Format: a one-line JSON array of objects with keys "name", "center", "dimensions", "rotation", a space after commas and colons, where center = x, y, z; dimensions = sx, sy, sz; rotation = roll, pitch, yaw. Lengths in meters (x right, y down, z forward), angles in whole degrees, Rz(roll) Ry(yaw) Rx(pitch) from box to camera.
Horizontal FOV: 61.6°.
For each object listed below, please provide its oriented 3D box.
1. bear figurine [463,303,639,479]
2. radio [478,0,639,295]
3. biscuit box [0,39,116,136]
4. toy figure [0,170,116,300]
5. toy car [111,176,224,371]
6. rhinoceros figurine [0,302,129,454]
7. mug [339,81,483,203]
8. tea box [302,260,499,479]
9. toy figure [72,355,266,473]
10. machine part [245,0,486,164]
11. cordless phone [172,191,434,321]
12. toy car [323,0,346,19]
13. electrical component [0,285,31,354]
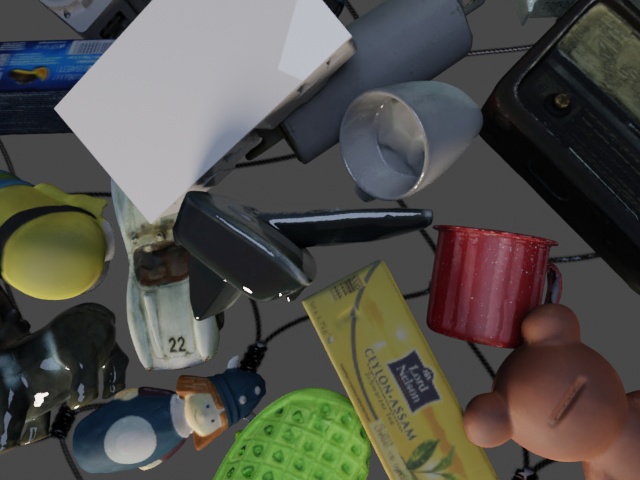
[{"name": "bear figurine", "center": [0.197, 0.136, 0.374], "dimensions": [0.196, 0.132, 0.120], "rotation": [30, 84, 8]}, {"name": "radio", "center": [0.244, -0.069, 0.423], "dimensions": [0.131, 0.073, 0.229], "rotation": [-41, 81, -1]}, {"name": "biscuit box", "center": [-0.249, -0.131, 0.469], "dimensions": [0.203, 0.062, 0.059], "rotation": [0, 62, 5]}, {"name": "toy figure", "center": [-0.252, -0.008, 0.441], "dimensions": [0.180, 0.089, 0.082], "rotation": [25, 120, 18]}, {"name": "toy car", "center": [-0.129, 0.007, 0.453], "dimensions": [0.074, 0.056, 0.201], "rotation": [-10, 83, 3]}, {"name": "rhinoceros figurine", "center": [-0.257, 0.115, 0.443], "dimensions": [0.190, 0.073, 0.112], "rotation": [-23, 84, 2]}, {"name": "mug", "center": [0.077, -0.075, 0.428], "dimensions": [0.107, 0.109, 0.081], "rotation": [-26, 62, -37]}, {"name": "tea box", "center": [0.056, 0.105, 0.407], "dimensions": [0.068, 0.098, 0.169], "rotation": [-28, 84, 2]}, {"name": "toy figure", "center": [-0.119, 0.146, 0.439], "dimensions": [0.154, 0.058, 0.064], "rotation": [-19, 121, 1]}, {"name": "machine part", "center": [0.036, -0.140, 0.447], "dimensions": [0.243, 0.079, 0.079], "rotation": [-34, 82, -1]}, {"name": "cordless phone", "center": [-0.001, -0.002, 0.400], "dimensions": [0.184, 0.146, 0.088], "rotation": [-7, 92, 2]}, {"name": "toy car", "center": [-0.048, -0.193, 0.445], "dimensions": [0.162, 0.103, 0.109], "rotation": [-31, 92, 17]}, {"name": "electrical component", "center": [-0.287, 0.038, 0.411], "dimensions": [0.119, 0.074, 0.048], "rotation": [20, 46, 23]}]
